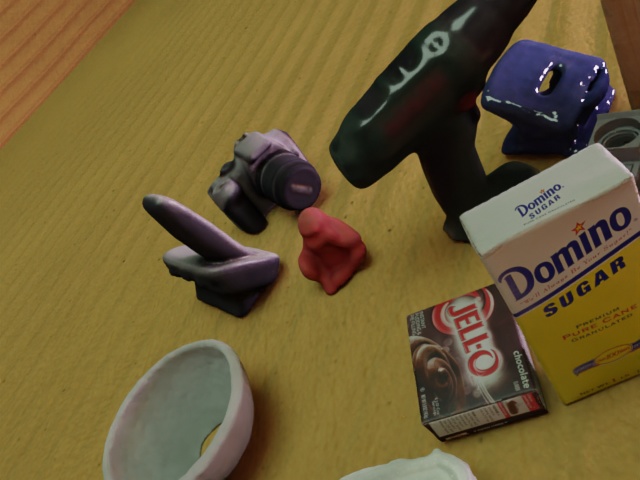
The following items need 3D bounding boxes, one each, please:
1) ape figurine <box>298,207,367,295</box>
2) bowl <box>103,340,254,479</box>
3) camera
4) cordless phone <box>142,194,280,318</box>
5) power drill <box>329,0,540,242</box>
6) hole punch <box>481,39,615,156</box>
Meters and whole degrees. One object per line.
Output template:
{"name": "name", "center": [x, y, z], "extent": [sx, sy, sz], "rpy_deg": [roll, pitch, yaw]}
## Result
{"name": "ape figurine", "center": [0.006, 0.002, 0.625], "extent": [0.077, 0.092, 0.076], "rpy_deg": [-16, 42, 29]}
{"name": "bowl", "center": [-0.123, 0.187, 0.559], "extent": [0.167, 0.075, 0.167], "rpy_deg": [-24, 39, 21]}
{"name": "camera", "center": [-0.072, -0.082, 0.777], "extent": [0.143, 0.101, 0.136], "rpy_deg": [-46, 36, -8]}
{"name": "cordless phone", "center": [-0.151, 0.000, 0.688], "extent": [0.147, 0.186, 0.094], "rpy_deg": [6, 56, 45]}
{"name": "power drill", "center": [0.132, -0.103, 0.524], "extent": [0.229, 0.209, 0.075], "rpy_deg": [-36, 36, 5]}
{"name": "hole punch", "center": [0.233, -0.149, 0.583], "extent": [0.100, 0.091, 0.109], "rpy_deg": [10, 59, 47]}
